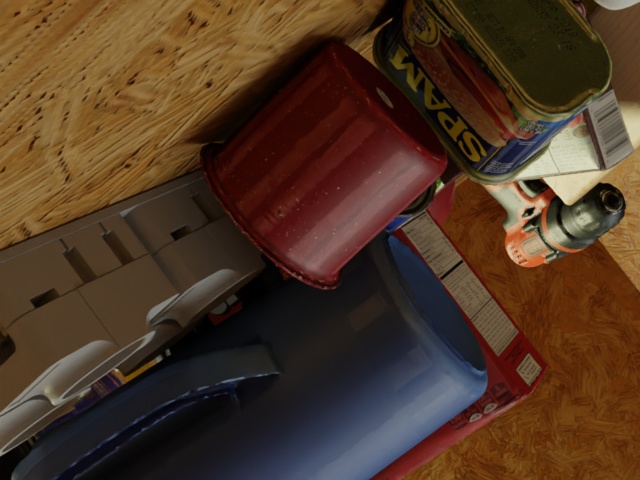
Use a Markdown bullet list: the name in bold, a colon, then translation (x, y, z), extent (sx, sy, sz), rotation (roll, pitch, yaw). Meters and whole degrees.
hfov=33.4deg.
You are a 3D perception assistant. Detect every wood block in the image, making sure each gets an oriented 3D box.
- **wood block**: translation (0.224, -0.121, 0.767), extent (0.090, 0.091, 0.206), rotation (-38, 172, -26)

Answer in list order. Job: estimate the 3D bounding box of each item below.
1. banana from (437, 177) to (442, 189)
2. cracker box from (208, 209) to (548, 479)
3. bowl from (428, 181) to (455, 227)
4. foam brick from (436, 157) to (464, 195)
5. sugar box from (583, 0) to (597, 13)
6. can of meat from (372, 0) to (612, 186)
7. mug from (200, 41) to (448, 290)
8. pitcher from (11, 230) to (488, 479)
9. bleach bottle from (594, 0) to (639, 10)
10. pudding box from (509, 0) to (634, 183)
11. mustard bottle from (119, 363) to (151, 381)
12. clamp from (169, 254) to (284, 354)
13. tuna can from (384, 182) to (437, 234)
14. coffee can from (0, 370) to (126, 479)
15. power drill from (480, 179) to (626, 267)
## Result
- **banana**: translation (-0.010, -0.017, 0.757), extent (0.198, 0.070, 0.037), rotation (-35, 161, 29)
- **cracker box**: translation (0.017, 0.051, 0.704), extent (0.164, 0.214, 0.072), rotation (-39, 176, 27)
- **bowl**: translation (0.058, -0.028, 0.864), extent (0.162, 0.055, 0.162), rotation (-45, -161, 20)
- **foam brick**: translation (0.079, -0.077, 0.760), extent (0.053, 0.078, 0.051), rotation (-36, 174, -11)
- **sugar box**: translation (0.191, -0.179, 0.806), extent (0.176, 0.048, 0.093), rotation (-38, 176, -31)
- **can of meat**: translation (0.080, -0.086, 0.501), extent (0.057, 0.102, 0.084), rotation (-36, 174, -18)
- **mug**: translation (0.011, -0.036, 0.510), extent (0.082, 0.093, 0.117), rotation (-43, 152, 18)
- **pitcher**: translation (-0.038, 0.099, 0.584), extent (0.243, 0.145, 0.149), rotation (-36, -168, 14)
- **bleach bottle**: translation (0.166, -0.178, 0.472), extent (0.102, 0.068, 0.250), rotation (-38, 174, 4)
- **pudding box**: translation (0.151, -0.099, 0.726), extent (0.039, 0.113, 0.090), rotation (-31, -164, -34)
- **mustard bottle**: translation (-0.244, 0.177, 1.018), extent (0.192, 0.058, 0.096), rotation (-39, 174, 28)
- **clamp**: translation (-0.052, 0.080, 0.683), extent (0.036, 0.165, 0.210), rotation (-31, 129, -65)
- **tuna can**: translation (0.024, -0.044, 0.607), extent (0.034, 0.086, 0.086), rotation (-38, 176, 42)
- **coffee can**: translation (-0.193, 0.141, 0.719), extent (0.103, 0.103, 0.140), rotation (-38, 176, 14)
- **power drill**: translation (0.176, -0.066, 0.953), extent (0.057, 0.187, 0.185), rotation (-34, 177, -19)
